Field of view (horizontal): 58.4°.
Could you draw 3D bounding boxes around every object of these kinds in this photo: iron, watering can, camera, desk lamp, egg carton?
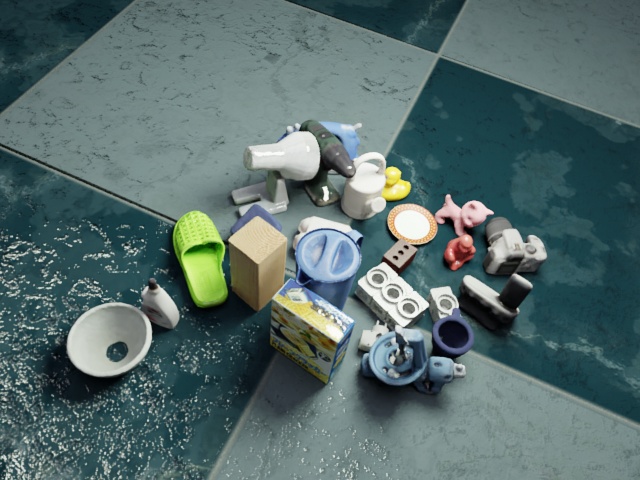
[{"bbox_3d":[-0.011,-0.268,1.546,0.258,0.141,0.118,1,55,-6],"label":"iron"},{"bbox_3d":[0.118,-0.141,1.442,0.101,0.194,0.172,-32,64,-25],"label":"watering can"},{"bbox_3d":[0.481,0.006,1.441,0.143,0.101,0.136,-2,56,-8],"label":"camera"},{"bbox_3d":[-0.111,-0.163,1.418,0.203,0.213,0.117,-18,59,-18],"label":"desk lamp"},{"bbox_3d":[0.013,0.005,1.404,0.150,0.069,0.107,15,55,4],"label":"egg carton"}]

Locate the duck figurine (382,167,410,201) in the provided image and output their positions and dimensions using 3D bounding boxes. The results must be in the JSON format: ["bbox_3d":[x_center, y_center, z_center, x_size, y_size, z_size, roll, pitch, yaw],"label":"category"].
[{"bbox_3d":[0.193,-0.157,1.528,0.104,0.086,0.077,8,55,-1],"label":"duck figurine"}]

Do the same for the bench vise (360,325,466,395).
[{"bbox_3d":[0.198,0.232,1.178,0.207,0.220,0.121,-4,56,-9],"label":"bench vise"}]

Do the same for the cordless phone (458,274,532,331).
[{"bbox_3d":[0.402,0.111,1.307,0.147,0.185,0.094,33,58,16],"label":"cordless phone"}]

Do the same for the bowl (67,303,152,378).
[{"bbox_3d":[-0.433,0.220,1.200,0.167,0.075,0.167,3,55,-4],"label":"bowl"}]

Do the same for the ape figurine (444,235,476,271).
[{"bbox_3d":[0.350,0.022,1.420,0.078,0.092,0.076,2,55,-5],"label":"ape figurine"}]

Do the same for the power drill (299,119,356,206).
[{"bbox_3d":[0.016,-0.186,1.452,0.076,0.208,0.229,-22,61,-20],"label":"power drill"}]

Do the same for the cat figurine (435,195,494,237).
[{"bbox_3d":[0.372,-0.072,1.471,0.127,0.118,0.067,33,58,16],"label":"cat figurine"}]

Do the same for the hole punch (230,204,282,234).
[{"bbox_3d":[-0.154,-0.015,1.385,0.108,0.091,0.101,41,61,20],"label":"hole punch"}]

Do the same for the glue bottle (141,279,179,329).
[{"bbox_3d":[-0.345,0.129,1.213,0.078,0.173,0.037,18,55,7],"label":"glue bottle"}]

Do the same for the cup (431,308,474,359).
[{"bbox_3d":[0.287,0.217,1.275,0.091,0.095,0.118,14,55,3],"label":"cup"}]
